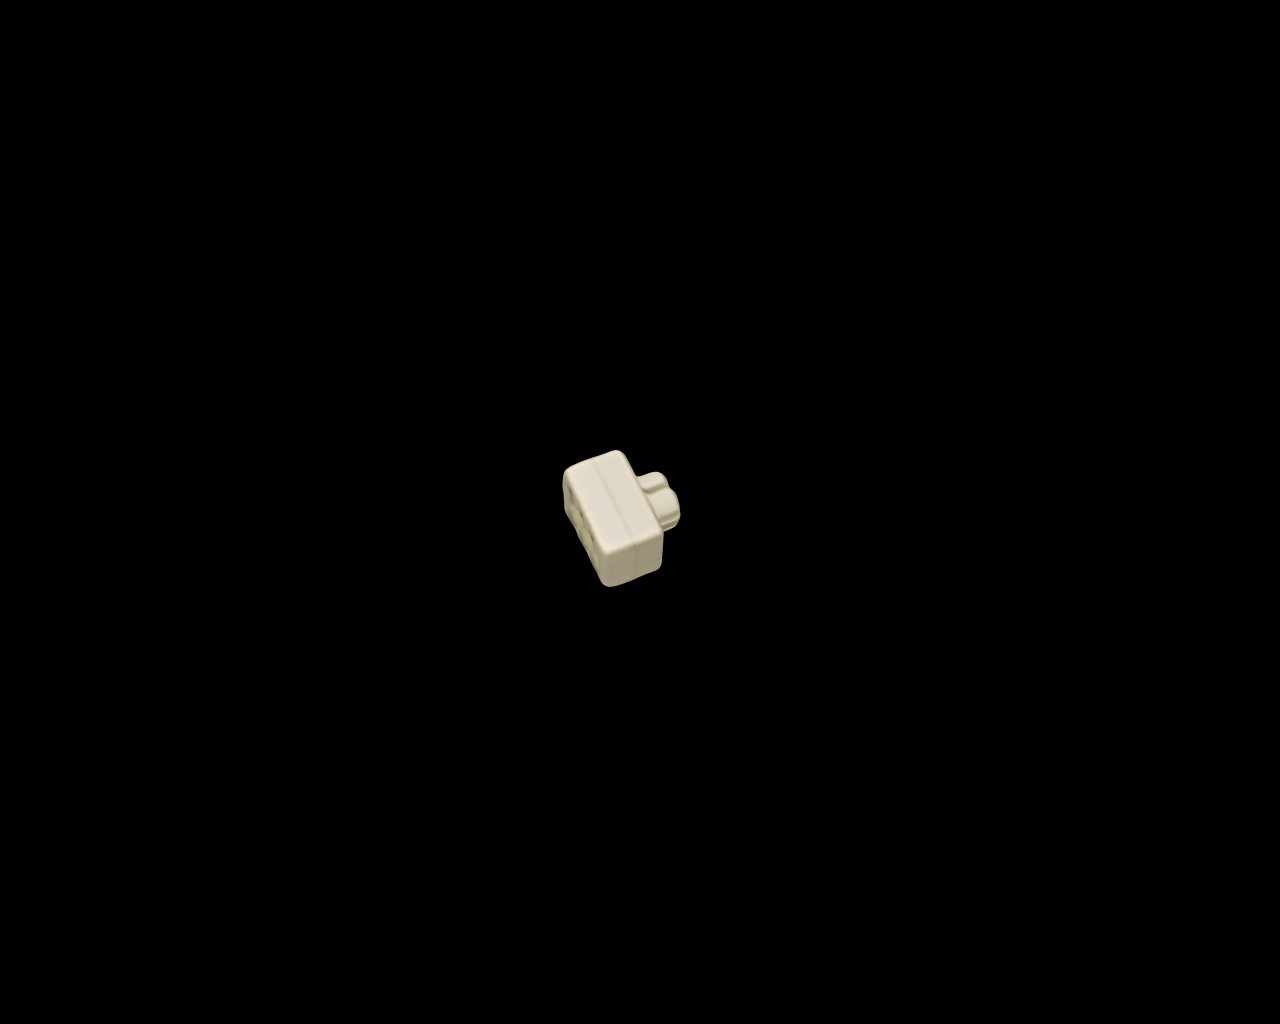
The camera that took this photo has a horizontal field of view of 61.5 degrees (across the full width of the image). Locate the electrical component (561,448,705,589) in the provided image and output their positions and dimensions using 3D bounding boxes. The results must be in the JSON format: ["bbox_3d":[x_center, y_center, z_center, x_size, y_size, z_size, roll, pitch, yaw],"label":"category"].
[{"bbox_3d":[0.001,-0.003,0.650,0.077,0.066,0.047,-21,-28,-12],"label":"electrical component"}]
